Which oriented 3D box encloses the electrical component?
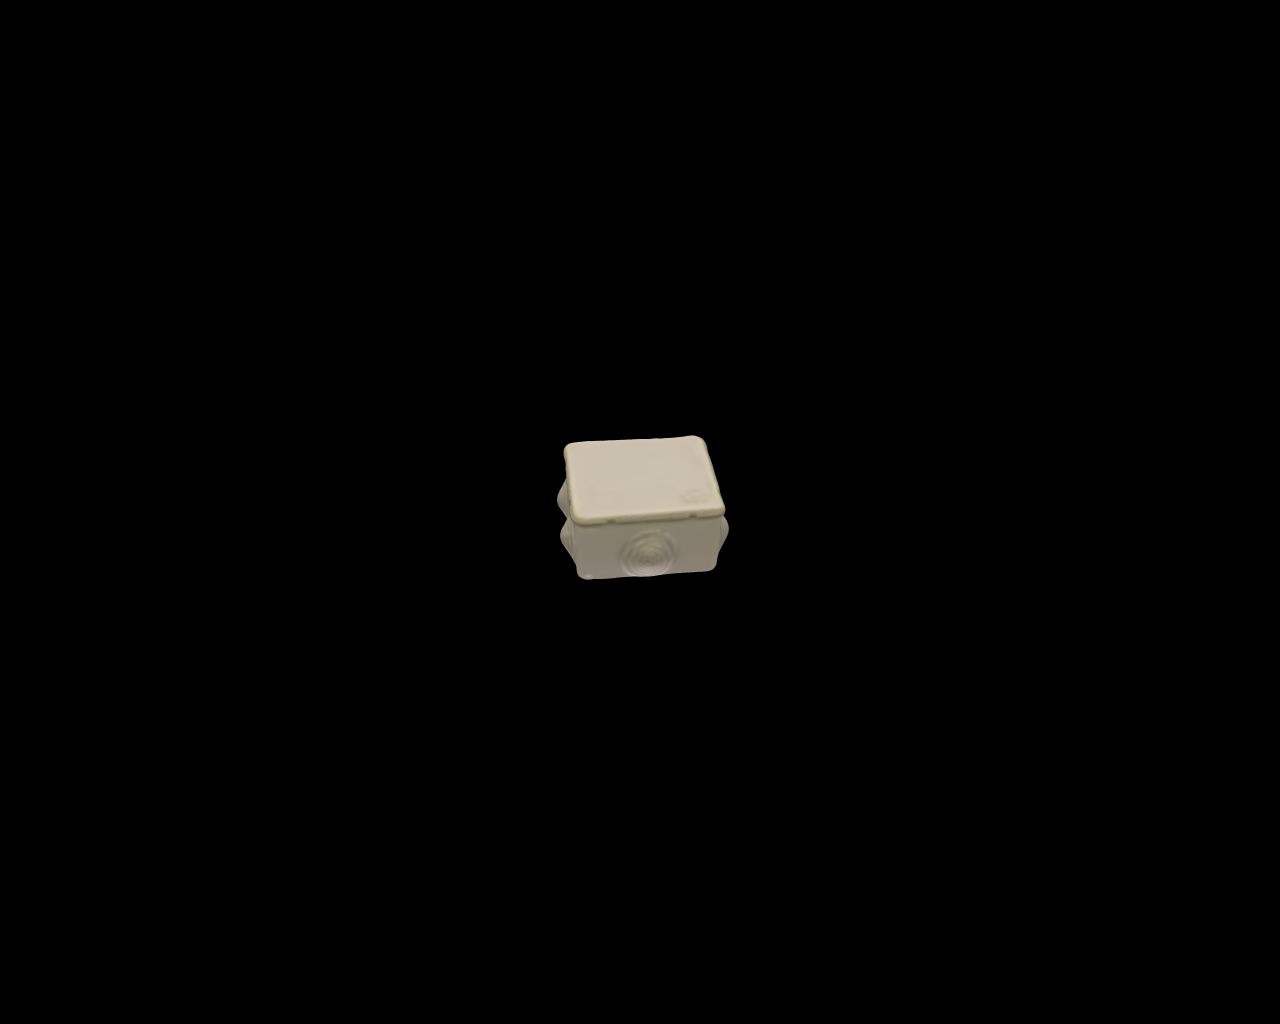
[{"bbox_3d":[0.001,-0.003,0.650,0.100,0.048,0.100,-3,34,-5],"label":"electrical component"}]
